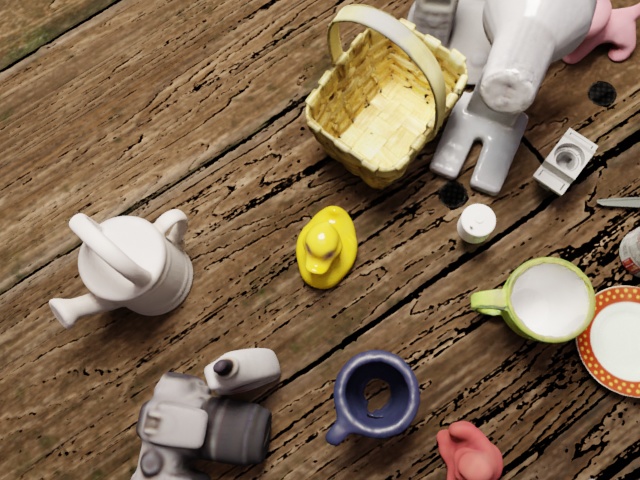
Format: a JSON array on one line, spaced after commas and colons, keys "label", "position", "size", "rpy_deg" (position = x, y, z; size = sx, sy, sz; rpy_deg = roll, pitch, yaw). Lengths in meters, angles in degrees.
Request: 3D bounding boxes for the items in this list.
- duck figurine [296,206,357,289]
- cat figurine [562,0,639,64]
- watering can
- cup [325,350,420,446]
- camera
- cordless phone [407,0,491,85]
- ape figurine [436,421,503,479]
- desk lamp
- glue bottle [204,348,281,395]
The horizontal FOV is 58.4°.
[{"label": "duck figurine", "position": [0.006, 0.003, 0.699], "size": [0.077, 0.086, 0.104], "rpy_deg": [15, 76, 8]}, {"label": "cat figurine", "position": [0.358, -0.286, 0.738], "size": [0.127, 0.118, 0.067], "rpy_deg": [-6, 74, 3]}, {"label": "watering can", "position": [-0.224, 0.030, 0.651], "size": [0.100, 0.194, 0.173], "rpy_deg": [21, 77, 10]}, {"label": "cup", "position": [0.054, 0.183, 0.641], "size": [0.118, 0.095, 0.091], "rpy_deg": [-44, 76, -8]}, {"label": "camera", "position": [-0.129, 0.227, 0.639], "size": [0.136, 0.101, 0.143], "rpy_deg": [7, 75, 6]}, {"label": "cordless phone", "position": [0.181, -0.279, 0.713], "size": [0.147, 0.185, 0.094], "rpy_deg": [7, 75, 6]}, {"label": "ape figurine", "position": [0.163, 0.241, 0.619], "size": [0.076, 0.092, 0.078], "rpy_deg": [21, 77, 10]}, {"label": "desk lamp", "position": [0.222, -0.187, 0.670], "size": [0.117, 0.213, 0.203], "rpy_deg": [21, 77, 10]}, {"label": "glue bottle", "position": [-0.091, 0.142, 0.622], "size": [0.078, 0.173, 0.037], "rpy_deg": [-22, 74, -2]}]
